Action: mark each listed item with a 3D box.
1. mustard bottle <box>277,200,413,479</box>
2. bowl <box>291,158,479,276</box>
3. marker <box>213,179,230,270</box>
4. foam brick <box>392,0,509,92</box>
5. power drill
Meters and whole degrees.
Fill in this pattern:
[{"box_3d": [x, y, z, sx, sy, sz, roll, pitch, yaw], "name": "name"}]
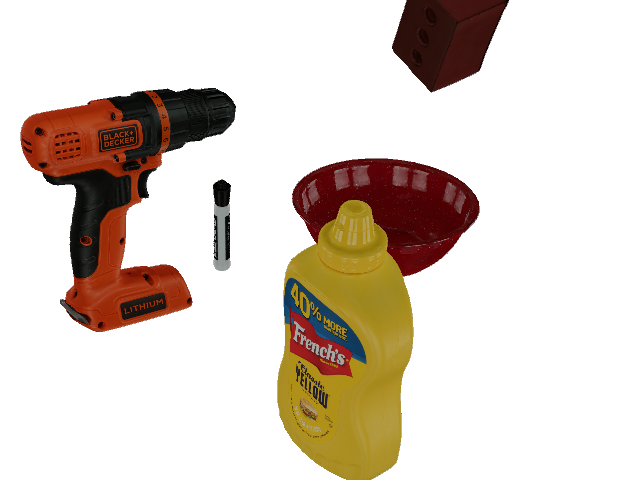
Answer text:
[{"box_3d": [0.015, 0.057, 0.668, 0.058, 0.192, 0.096, -22, 44, -31], "name": "mustard bottle"}, {"box_3d": [0.055, -0.014, 0.932, 0.162, 0.055, 0.162, 2, 30, -1], "name": "bowl"}, {"box_3d": [-0.108, -0.017, 1.167, 0.020, 0.121, 0.020, 3, 41, -3], "name": "marker"}, {"box_3d": [0.094, -0.159, 0.790, 0.051, 0.053, 0.078, -28, -24, -25], "name": "foam brick"}, {"box_3d": [-0.149, -0.030, 0.880, 0.184, 0.188, 0.057, -14, 24, -32], "name": "power drill"}]
